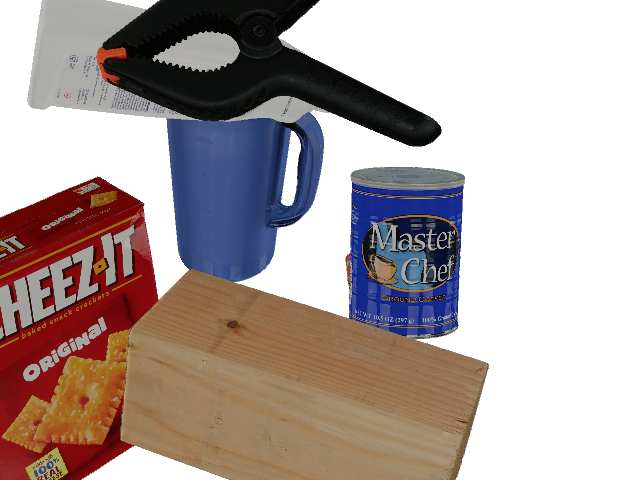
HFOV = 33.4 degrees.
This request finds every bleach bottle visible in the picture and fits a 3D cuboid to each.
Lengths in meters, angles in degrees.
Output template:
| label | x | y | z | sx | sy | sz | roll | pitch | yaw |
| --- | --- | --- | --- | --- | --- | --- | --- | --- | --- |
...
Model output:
| label | x | y | z | sx | sy | sz | roll | pitch | yaw |
| --- | --- | --- | --- | --- | --- | --- | --- | --- | --- |
| bleach bottle | -0.107 | -0.136 | 0.878 | 0.250 | 0.068 | 0.103 | 9 | -31 | -16 |

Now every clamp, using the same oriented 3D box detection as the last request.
| label | x | y | z | sx | sy | sz | roll | pitch | yaw |
| --- | --- | --- | --- | --- | --- | --- | --- | --- | --- |
| clamp | -0.031 | -0.115 | 0.667 | 0.210 | 0.164 | 0.036 | -15 | -18 | -7 |

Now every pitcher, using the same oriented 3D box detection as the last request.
| label | x | y | z | sx | sy | sz | roll | pitch | yaw |
| --- | --- | --- | --- | --- | --- | --- | --- | --- | --- |
| pitcher | -0.086 | -0.070 | 1.106 | 0.145 | 0.243 | 0.149 | -7 | 44 | -13 |

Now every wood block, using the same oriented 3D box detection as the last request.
| label | x | y | z | sx | sy | sz | roll | pitch | yaw |
| --- | --- | --- | --- | --- | --- | --- | --- | --- | --- |
| wood block | -0.010 | 0.102 | 0.671 | 0.206 | 0.090 | 0.090 | 17 | 29 | 13 |

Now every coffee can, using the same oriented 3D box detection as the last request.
| label | x | y | z | sx | sy | sz | roll | pitch | yaw |
| --- | --- | --- | --- | --- | --- | --- | --- | --- | --- |
| coffee can | 0.077 | 0.009 | 0.973 | 0.103 | 0.140 | 0.103 | 1 | 11 | 0 |

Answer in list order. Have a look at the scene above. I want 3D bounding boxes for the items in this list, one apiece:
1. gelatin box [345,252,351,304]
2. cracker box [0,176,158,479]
| label | x | y | z | sx | sy | sz | roll | pitch | yaw |
| --- | --- | --- | --- | --- | --- | --- | --- | --- | --- |
| gelatin box | 0.072 | 0.058 | 1.335 | 0.073 | 0.089 | 0.030 | 9 | 31 | 24 |
| cracker box | -0.201 | 0.083 | 0.812 | 0.072 | 0.214 | 0.163 | 26 | 41 | 38 |
